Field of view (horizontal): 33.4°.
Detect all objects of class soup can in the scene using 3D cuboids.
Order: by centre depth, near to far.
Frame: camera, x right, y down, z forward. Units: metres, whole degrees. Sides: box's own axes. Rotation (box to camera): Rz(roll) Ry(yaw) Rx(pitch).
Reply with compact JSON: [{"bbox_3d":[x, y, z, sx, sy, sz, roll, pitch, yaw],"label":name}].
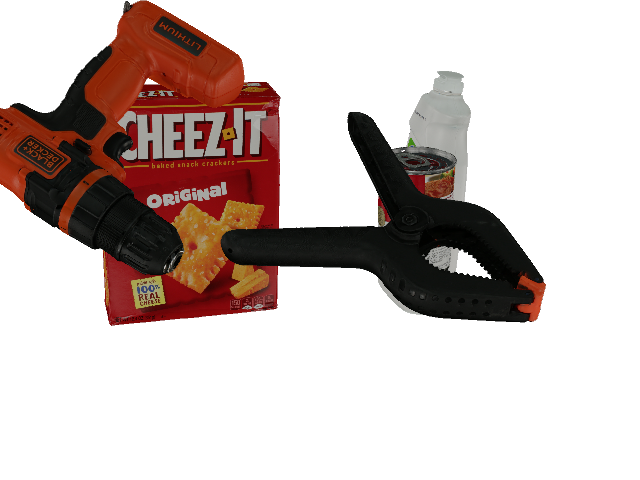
[{"bbox_3d":[0.084,-0.025,0.948,0.068,0.102,0.068,0,23,0],"label":"soup can"}]

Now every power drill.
[{"bbox_3d":[-0.137,-0.079,0.778,0.184,0.187,0.057,33,-31,9],"label":"power drill"}]

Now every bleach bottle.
[{"bbox_3d":[0.120,-0.053,1.143,0.068,0.251,0.103,0,23,-22],"label":"bleach bottle"}]

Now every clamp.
[{"bbox_3d":[0.049,0.002,0.719,0.210,0.036,0.164,34,58,27],"label":"clamp"}]

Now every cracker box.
[{"bbox_3d":[-0.122,-0.035,0.993,0.164,0.214,0.072,-4,21,-15],"label":"cracker box"}]
